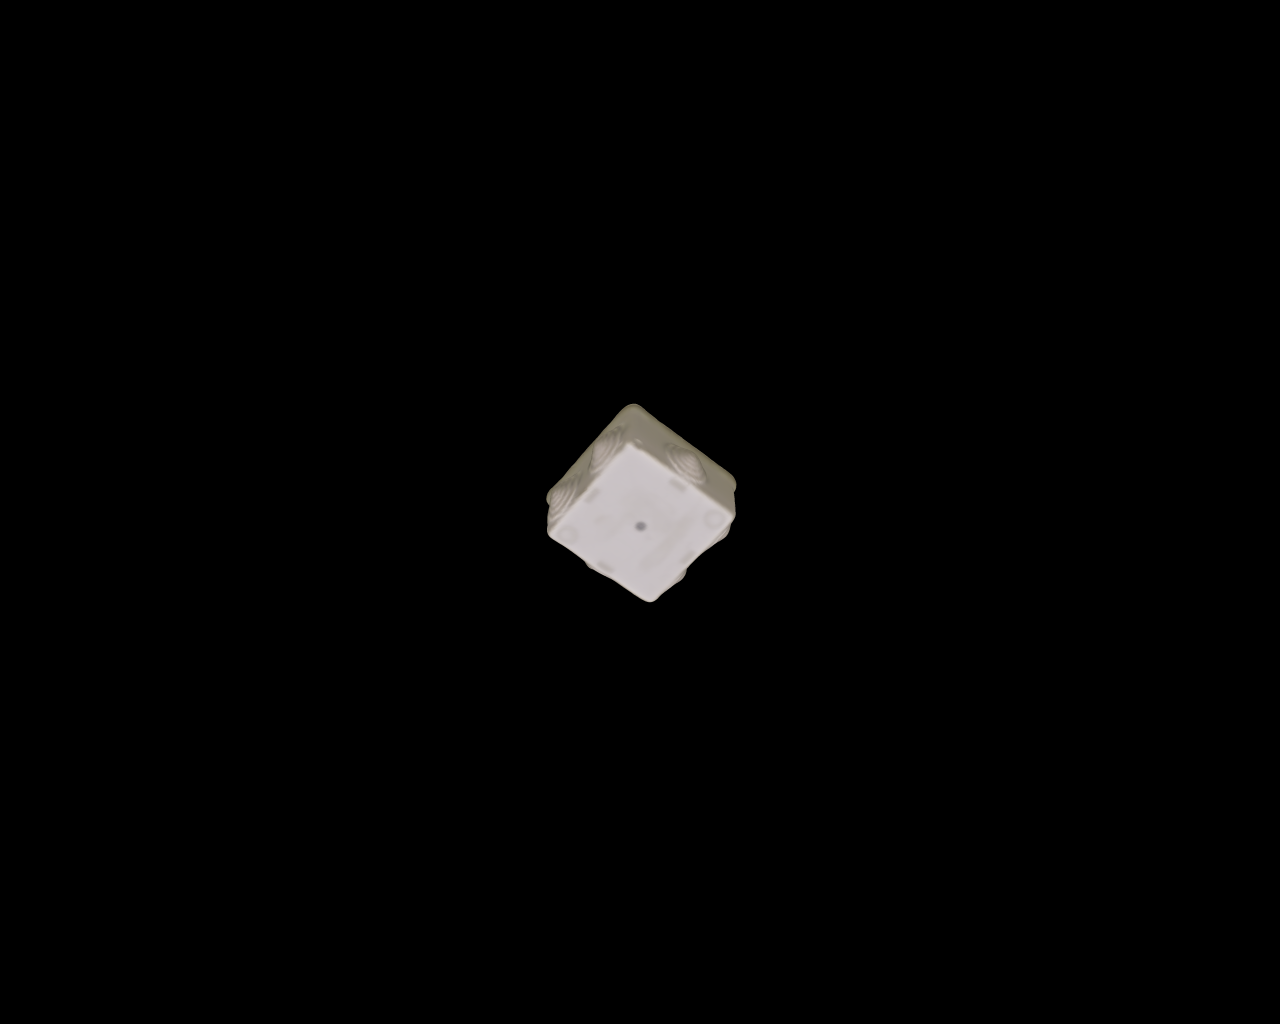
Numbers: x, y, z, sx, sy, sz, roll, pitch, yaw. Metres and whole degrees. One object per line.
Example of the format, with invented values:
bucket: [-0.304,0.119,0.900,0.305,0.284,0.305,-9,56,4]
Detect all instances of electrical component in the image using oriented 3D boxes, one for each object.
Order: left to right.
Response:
electrical component: [0.001,-0.003,0.650,0.099,0.099,0.048,36,24,-18]
